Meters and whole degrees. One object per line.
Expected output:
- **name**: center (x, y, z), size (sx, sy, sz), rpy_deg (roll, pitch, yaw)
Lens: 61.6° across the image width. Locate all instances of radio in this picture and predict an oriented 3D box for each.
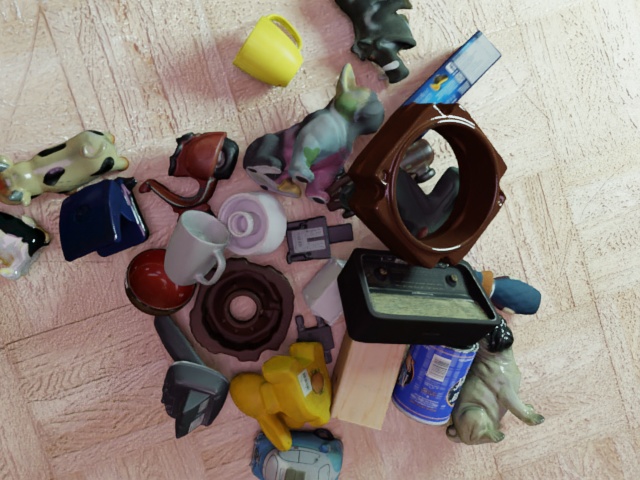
- **radio**: center (0.145, 0.087, 0.813), size (0.229, 0.131, 0.073), rpy_deg (8, 136, -25)

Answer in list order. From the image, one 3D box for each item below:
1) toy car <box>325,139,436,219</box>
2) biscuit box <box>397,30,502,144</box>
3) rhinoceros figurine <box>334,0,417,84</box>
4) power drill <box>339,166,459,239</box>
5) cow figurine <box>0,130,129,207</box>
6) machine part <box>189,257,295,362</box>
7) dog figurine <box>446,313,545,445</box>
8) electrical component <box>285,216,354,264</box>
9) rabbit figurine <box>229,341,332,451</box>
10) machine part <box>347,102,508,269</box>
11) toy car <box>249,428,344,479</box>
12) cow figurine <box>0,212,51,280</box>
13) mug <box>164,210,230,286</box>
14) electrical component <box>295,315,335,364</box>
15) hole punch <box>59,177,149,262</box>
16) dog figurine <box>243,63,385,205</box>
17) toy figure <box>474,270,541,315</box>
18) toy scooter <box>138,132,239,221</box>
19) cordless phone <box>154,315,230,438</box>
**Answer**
- **toy car**: center (0.098, -0.109, 0.898), size (0.202, 0.053, 0.089), rpy_deg (-26, 98, -2)
- **biscuit box**: center (0.199, -0.243, 0.865), size (0.059, 0.063, 0.202), rpy_deg (46, 78, -5)
- **rhinoceros figurine**: center (0.092, -0.346, 0.868), size (0.112, 0.073, 0.190), rpy_deg (-33, 95, -1)
- **power drill**: center (0.132, -0.036, 0.860), size (0.207, 0.086, 0.232), rpy_deg (31, 101, -24)
- **cow figurine**: center (-0.413, -0.108, 0.837), size (0.195, 0.127, 0.085), rpy_deg (-24, 92, -3)
- **machine part**: center (-0.129, 0.114, 0.903), size (0.179, 0.056, 0.179), rpy_deg (0, 94, -4)
- **dog figurine**: center (0.268, 0.234, 0.919), size (0.172, 0.121, 0.190), rpy_deg (-23, 81, -4)
- **electrical component**: center (-0.002, -0.003, 0.904), size (0.119, 0.048, 0.074), rpy_deg (-5, 95, -1)
- **rabbit figurine**: center (-0.069, 0.255, 0.892), size (0.173, 0.122, 0.162), rpy_deg (-13, 105, 26)
- **machine part**: center (0.156, -0.077, 0.759), size (0.200, 0.087, 0.201), rpy_deg (44, 81, -25)
- **toy car**: center (-0.037, 0.380, 0.905), size (0.162, 0.103, 0.109), rpy_deg (13, 93, -6)
- **cow figurine**: center (-0.530, -0.017, 0.868), size (0.167, 0.068, 0.098), rpy_deg (36, 86, -8)
- **mug**: center (-0.191, 0.027, 0.837), size (0.110, 0.081, 0.107), rpy_deg (46, 120, 20)
- **electrical component**: center (-0.009, 0.171, 0.929), size (0.063, 0.021, 0.094), rpy_deg (-12, 96, -1)
- **hole punch**: center (-0.354, -0.031, 0.853), size (0.142, 0.092, 0.115), rpy_deg (-20, 94, 20)
- **dog figurine**: center (-0.004, -0.174, 0.860), size (0.192, 0.108, 0.219), rpy_deg (16, 71, 32)
- **toy figure**: center (0.297, 0.087, 0.918), size (0.154, 0.064, 0.057), rpy_deg (17, 131, 1)
- **toy scooter**: center (-0.217, -0.101, 0.874), size (0.135, 0.075, 0.183), rpy_deg (20, 98, -2)
- **cordless phone**: center (-0.237, 0.218, 0.897), size (0.089, 0.146, 0.184), rpy_deg (-22, 61, -35)
